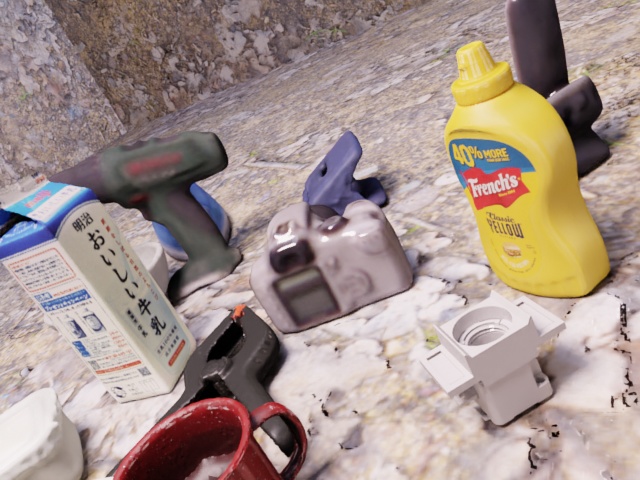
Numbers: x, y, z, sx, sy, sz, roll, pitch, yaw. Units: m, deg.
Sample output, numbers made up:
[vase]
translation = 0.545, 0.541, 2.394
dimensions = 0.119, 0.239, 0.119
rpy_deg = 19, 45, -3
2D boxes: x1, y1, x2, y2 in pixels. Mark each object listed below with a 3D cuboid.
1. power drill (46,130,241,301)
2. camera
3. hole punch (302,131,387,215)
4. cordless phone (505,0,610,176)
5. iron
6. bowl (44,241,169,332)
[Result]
[power drill]
translation = -0.205, -0.032, 0.734
dimensions = 0.229, 0.209, 0.075
rpy_deg = -28, 23, 0
[camera]
translation = 0.005, 0.002, 0.571
dimensions = 0.143, 0.101, 0.137
rpy_deg = -22, 24, 13
[hole punch]
translation = 0.021, -0.076, 0.731
dimensions = 0.101, 0.091, 0.108
rpy_deg = -25, 23, 6
[cordless phone]
translation = 0.192, -0.140, 0.555
dimensions = 0.148, 0.185, 0.093
rpy_deg = -36, 24, -18
[iron]
translation = -0.222, -0.060, 0.898
dimensions = 0.119, 0.142, 0.257
rpy_deg = -33, 23, -13
[bowl]
translation = -0.257, 0.078, 0.733
dimensions = 0.167, 0.075, 0.167
rpy_deg = -23, 23, 11
